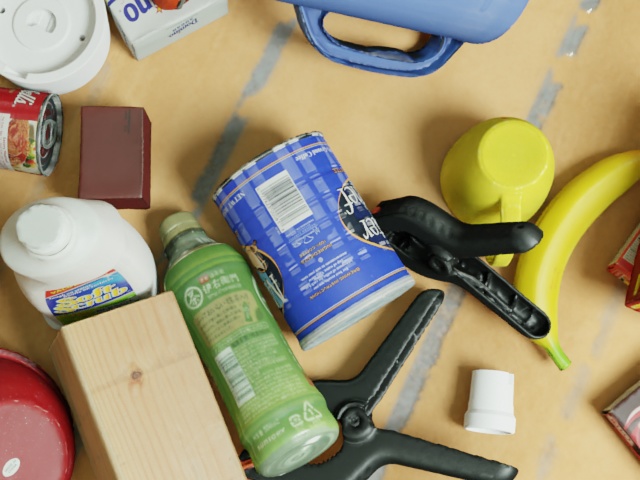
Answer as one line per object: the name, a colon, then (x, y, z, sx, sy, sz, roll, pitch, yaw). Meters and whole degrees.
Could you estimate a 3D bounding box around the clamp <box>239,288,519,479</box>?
clamp: (0.038, 0.150, 0.827, 0.210, 0.036, 0.165, -28, 63, 1)

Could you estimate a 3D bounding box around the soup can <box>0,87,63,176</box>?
soup can: (-0.267, -0.091, 0.864, 0.102, 0.068, 0.068, 7, 80, 1)

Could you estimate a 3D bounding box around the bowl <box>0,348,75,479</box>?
bowl: (-0.239, 0.161, 0.782, 0.161, 0.055, 0.162, 1, 88, -42)

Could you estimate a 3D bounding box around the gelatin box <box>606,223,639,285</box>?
gelatin box: (0.291, 0.010, 0.874, 0.073, 0.030, 0.089, 36, 79, 5)

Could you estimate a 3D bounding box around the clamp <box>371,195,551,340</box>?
clamp: (0.106, 0.004, 0.825, 0.172, 0.120, 0.039, 27, 54, 25)

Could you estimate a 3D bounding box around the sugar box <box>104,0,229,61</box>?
sugar box: (-0.159, -0.251, 0.904, 0.093, 0.048, 0.176, -30, 80, -8)

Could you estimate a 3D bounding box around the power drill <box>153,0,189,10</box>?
power drill: (-0.086, -0.288, 0.862, 0.187, 0.057, 0.184, -36, 91, -16)

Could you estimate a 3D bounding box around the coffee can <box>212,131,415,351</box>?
coffee can: (-0.005, 0.001, 0.835, 0.102, 0.103, 0.140, -31, 82, -6)

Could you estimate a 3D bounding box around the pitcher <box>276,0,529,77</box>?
pitcher: (0.035, -0.220, 0.819, 0.242, 0.145, 0.149, 2, 81, -28)

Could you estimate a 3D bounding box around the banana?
banana: (0.204, 0.004, 0.872, 0.069, 0.037, 0.198, 26, 81, -9)

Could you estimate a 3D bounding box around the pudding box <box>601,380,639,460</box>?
pudding box: (0.296, 0.138, 0.847, 0.113, 0.039, 0.090, -38, 82, -7)

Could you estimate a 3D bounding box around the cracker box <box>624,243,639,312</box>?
cracker box: (0.362, 0.009, 0.828, 0.213, 0.072, 0.164, 21, 74, -10)

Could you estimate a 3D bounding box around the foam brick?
foam brick: (-0.166, -0.066, 0.870, 0.053, 0.051, 0.078, 1, 80, -2)

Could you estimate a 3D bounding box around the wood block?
wood block: (-0.122, 0.155, 0.801, 0.090, 0.090, 0.206, -18, 81, -24)

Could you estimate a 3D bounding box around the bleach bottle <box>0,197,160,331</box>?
bleach bottle: (-0.177, 0.015, 0.754, 0.102, 0.251, 0.068, -13, 81, -3)
